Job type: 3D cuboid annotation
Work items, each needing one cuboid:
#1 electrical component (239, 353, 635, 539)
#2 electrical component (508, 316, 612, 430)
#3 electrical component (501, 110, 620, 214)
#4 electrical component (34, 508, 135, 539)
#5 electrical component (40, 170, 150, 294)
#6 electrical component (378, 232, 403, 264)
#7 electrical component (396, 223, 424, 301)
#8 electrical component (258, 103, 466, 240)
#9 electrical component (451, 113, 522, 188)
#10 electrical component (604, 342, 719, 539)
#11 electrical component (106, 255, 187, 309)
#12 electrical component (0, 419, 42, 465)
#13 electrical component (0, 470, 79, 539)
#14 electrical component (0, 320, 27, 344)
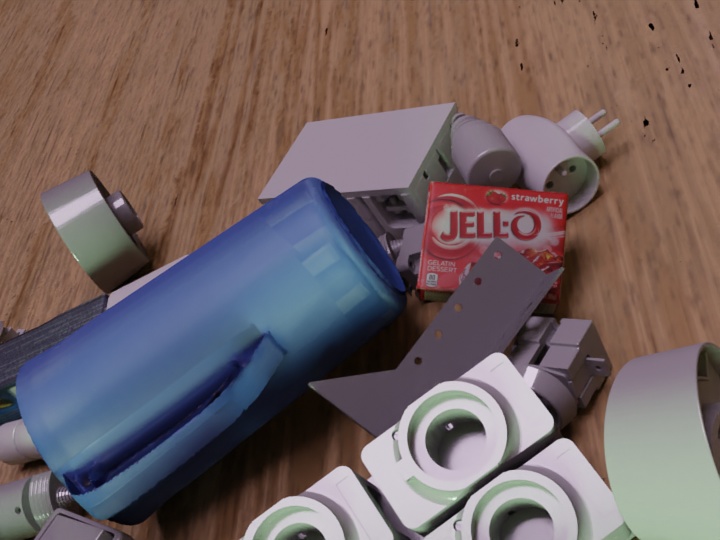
[{"bbox_3d":[0.029,0.139,0.539,0.186,0.060,0.105,-37,63,1],"label":"electrical component"},{"bbox_3d":[0.108,0.060,0.614,0.066,0.048,0.055,2,43,42],"label":"electrical component"},{"bbox_3d":[0.144,-0.085,0.750,0.079,0.043,0.077,-35,34,1],"label":"electrical component"},{"bbox_3d":[-0.172,0.196,0.684,0.096,0.061,0.061,4,52,43],"label":"electrical component"},{"bbox_3d":[-0.232,-0.039,0.972,0.060,0.108,0.108,-33,34,-5],"label":"electrical component"},{"bbox_3d":[0.000,0.000,0.777,0.081,0.043,0.043,-28,36,13],"label":"electrical component"},{"bbox_3d":[0.061,-0.011,0.738,0.064,0.042,0.081,-15,40,31],"label":"electrical component"},{"bbox_3d":[0.010,-0.069,0.831,0.150,0.061,0.089,-1,48,40],"label":"electrical component"},{"bbox_3d":[0.083,-0.085,0.750,0.040,0.040,0.078,-32,42,7],"label":"electrical component"},{"bbox_3d":[0.159,0.083,0.498,0.064,0.099,0.099,-11,42,41],"label":"electrical component"},{"bbox_3d":[-0.146,0.033,0.848,0.096,0.061,0.061,-26,36,16],"label":"electrical component"},{"bbox_3d":[-0.258,0.133,0.851,0.065,0.044,0.044,-17,39,33],"label":"electrical component"},{"bbox_3d":[-0.238,0.172,0.785,0.081,0.043,0.043,-19,39,24],"label":"electrical component"},{"bbox_3d":[-0.329,0.074,0.967,0.048,0.055,0.066,-1,48,40],"label":"electrical component"}]
